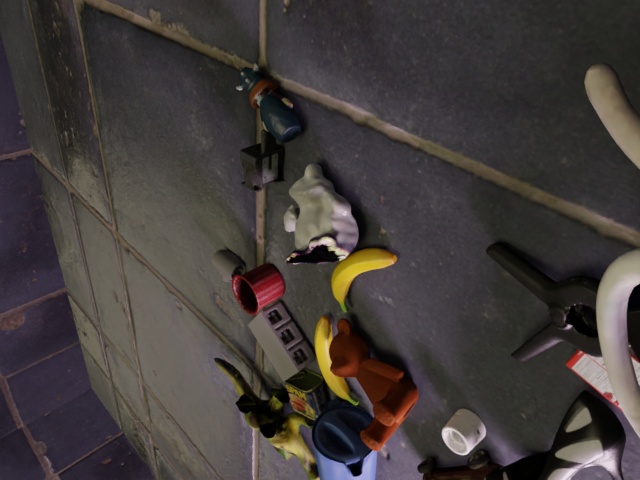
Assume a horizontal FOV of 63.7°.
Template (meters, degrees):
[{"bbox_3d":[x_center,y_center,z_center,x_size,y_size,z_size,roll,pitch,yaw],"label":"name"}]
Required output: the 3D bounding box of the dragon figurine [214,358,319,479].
[{"bbox_3d":[-0.125,0.479,1.312,0.415,0.124,0.237,34,142,36],"label":"dragon figurine"}]

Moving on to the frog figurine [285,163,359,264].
[{"bbox_3d":[0.003,-0.044,0.882,0.135,0.122,0.163,128,146,-58],"label":"frog figurine"}]

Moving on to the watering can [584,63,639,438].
[{"bbox_3d":[0.293,0.040,0.334,0.224,0.105,0.344,-1,109,49],"label":"watering can"}]
